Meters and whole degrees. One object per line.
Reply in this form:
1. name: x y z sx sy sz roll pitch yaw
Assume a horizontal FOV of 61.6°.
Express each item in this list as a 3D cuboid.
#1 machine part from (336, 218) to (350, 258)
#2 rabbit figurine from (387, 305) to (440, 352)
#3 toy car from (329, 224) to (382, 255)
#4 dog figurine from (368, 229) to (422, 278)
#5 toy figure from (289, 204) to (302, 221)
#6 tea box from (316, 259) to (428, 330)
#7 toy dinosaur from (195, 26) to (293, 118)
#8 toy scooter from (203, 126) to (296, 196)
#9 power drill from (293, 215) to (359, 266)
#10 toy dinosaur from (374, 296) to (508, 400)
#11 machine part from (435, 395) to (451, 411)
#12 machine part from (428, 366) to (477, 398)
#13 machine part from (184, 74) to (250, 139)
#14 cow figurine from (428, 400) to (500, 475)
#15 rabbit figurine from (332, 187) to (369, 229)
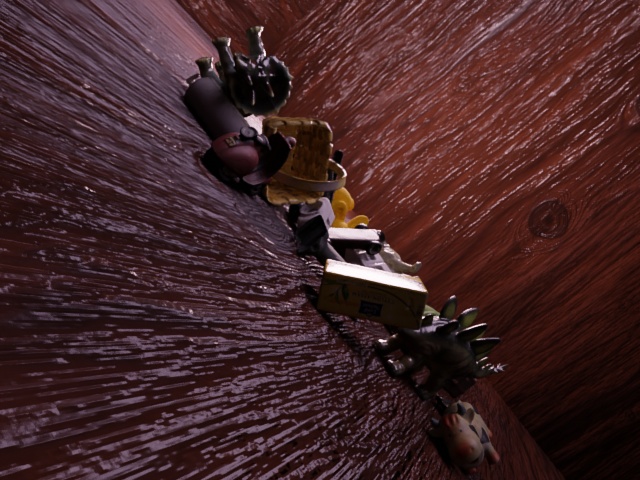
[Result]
1. machine part: 0.103 0.011 1.532 0.179 0.056 0.179 34 27 -20
2. rabbit figurine: 0.240 0.220 1.316 0.159 0.121 0.170 46 23 -4
3. toy car: 0.050 -0.001 1.251 0.202 0.053 0.089 1 37 -29
4. dog figurine: 0.145 0.074 1.401 0.191 0.172 0.121 37 -34 25
5. toy figure: -0.042 -0.072 1.274 0.064 0.058 0.154 46 12 2
6. tea box: 0.083 0.088 0.885 0.170 0.068 0.098 11 9 2
7. toy dinosaur: -0.185 -0.339 1.207 0.405 0.131 0.192 -12 -84 65
8. toy scooter: -0.113 -0.150 0.950 0.075 0.135 0.183 56 10 21
9. power drill: 0.034 0.051 1.101 0.207 0.086 0.232 55 8 -25
10. toy dinosaur: 0.258 0.225 1.075 0.470 0.198 0.105 39 17 -49
11. machine part: 0.294 0.386 1.118 0.139 0.039 0.084 55 3 37
12. machine part: 0.348 0.329 1.504 0.201 0.087 0.201 54 8 15
13. machine part: -0.205 -0.252 1.114 0.243 0.079 0.079 52 8 13
14. cow figurine: 0.252 0.336 0.944 0.127 0.085 0.195 57 11 6
15. rabbit figurine: 0.038 -0.047 1.409 0.162 0.122 0.173 22 45 -26
